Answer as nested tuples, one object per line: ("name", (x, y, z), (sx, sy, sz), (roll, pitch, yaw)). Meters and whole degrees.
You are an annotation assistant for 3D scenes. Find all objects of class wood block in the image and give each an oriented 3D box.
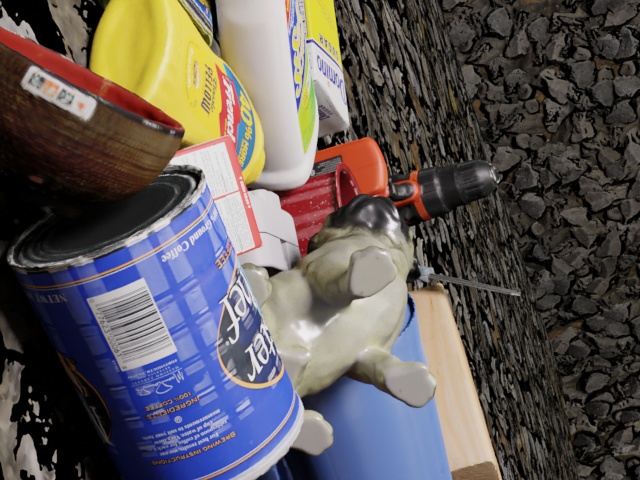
("wood block", (0.102, 0.153, 0.993), (0.206, 0.090, 0.091), (-100, 170, -46))

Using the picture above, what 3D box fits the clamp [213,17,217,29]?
("clamp", (-0.089, -0.240, 0.898), (0.164, 0.036, 0.210), (-67, 145, -51))

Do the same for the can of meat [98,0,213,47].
("can of meat", (-0.112, -0.182, 0.726), (0.102, 0.057, 0.084), (48, 33, -60))

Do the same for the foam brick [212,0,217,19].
("foam brick", (-0.072, -0.212, 0.831), (0.078, 0.053, 0.051), (38, 70, -55))

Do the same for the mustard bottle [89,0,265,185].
("mustard bottle", (-0.084, -0.083, 0.725), (0.191, 0.058, 0.096), (47, 41, -61))

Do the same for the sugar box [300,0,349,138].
("sugar box", (-0.013, -0.191, 0.973), (0.093, 0.048, 0.176), (47, 31, -60))

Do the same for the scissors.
("scissors", (0.080, 0.029, 1.010), (0.096, 0.202, 0.016), (8, 93, -50))

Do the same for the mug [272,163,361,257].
("mug", (-0.006, 0.001, 0.883), (0.093, 0.081, 0.117), (49, 30, -59))

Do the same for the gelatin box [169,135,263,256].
("gelatin box", (-0.084, -0.017, 0.646), (0.089, 0.030, 0.073), (-23, 100, -40))

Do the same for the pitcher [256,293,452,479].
("pitcher", (0.028, 0.168, 0.791), (0.145, 0.149, 0.243), (-127, -161, -68))

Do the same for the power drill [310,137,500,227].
("power drill", (0.062, -0.048, 1.020), (0.187, 0.185, 0.057), (16, 60, -62))

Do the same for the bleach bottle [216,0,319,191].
("bleach bottle", (-0.044, -0.152, 0.777), (0.251, 0.068, 0.102), (83, 12, -54))

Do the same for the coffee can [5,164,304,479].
("coffee can", (-0.079, 0.047, 0.535), (0.102, 0.103, 0.140), (-73, 145, -63))
